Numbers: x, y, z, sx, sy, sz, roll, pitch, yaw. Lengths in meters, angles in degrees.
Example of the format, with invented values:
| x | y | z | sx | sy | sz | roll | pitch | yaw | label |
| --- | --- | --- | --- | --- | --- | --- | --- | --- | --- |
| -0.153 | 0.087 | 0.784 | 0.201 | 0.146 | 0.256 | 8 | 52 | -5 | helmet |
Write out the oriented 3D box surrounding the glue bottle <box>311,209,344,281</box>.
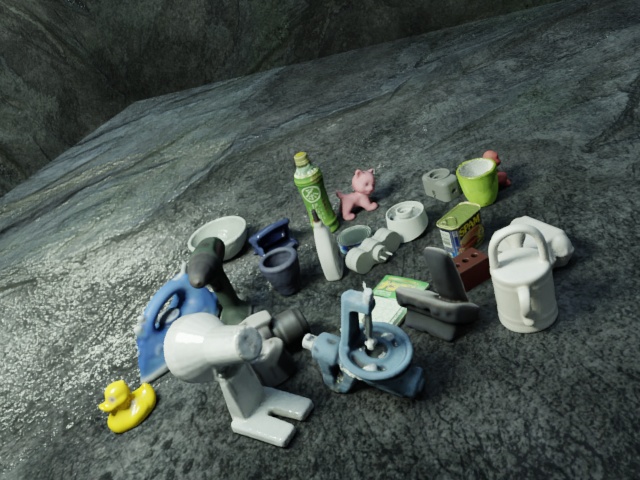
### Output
| x | y | z | sx | sy | sz | roll | pitch | yaw | label |
| --- | --- | --- | --- | --- | --- | --- | --- | --- | --- |
| 0.012 | 0.005 | 1.278 | 0.037 | 0.173 | 0.078 | -11 | 31 | 16 | glue bottle |

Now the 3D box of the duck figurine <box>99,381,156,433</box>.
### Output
| x | y | z | sx | sy | sz | roll | pitch | yaw | label |
| --- | --- | --- | --- | --- | --- | --- | --- | --- | --- |
| -0.375 | 0.307 | 1.104 | 0.105 | 0.086 | 0.077 | -39 | 35 | -29 | duck figurine |

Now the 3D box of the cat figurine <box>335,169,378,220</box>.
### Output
| x | y | z | sx | sy | sz | roll | pitch | yaw | label |
| --- | --- | --- | --- | --- | --- | --- | --- | --- | --- |
| 0.099 | -0.131 | 1.503 | 0.128 | 0.118 | 0.067 | -25 | 30 | -8 | cat figurine |

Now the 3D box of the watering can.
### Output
| x | y | z | sx | sy | sz | roll | pitch | yaw | label |
| --- | --- | --- | --- | --- | --- | --- | --- | --- | --- |
| 0.340 | 0.051 | 0.980 | 0.101 | 0.194 | 0.172 | -21 | 30 | 0 | watering can |

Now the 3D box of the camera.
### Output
| x | y | z | sx | sy | sz | roll | pitch | yaw | label |
| --- | --- | --- | --- | --- | --- | --- | --- | --- | --- |
| -0.086 | 0.188 | 1.109 | 0.137 | 0.101 | 0.142 | -28 | 31 | -13 | camera |

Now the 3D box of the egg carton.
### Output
| x | y | z | sx | sy | sz | roll | pitch | yaw | label |
| --- | --- | --- | --- | --- | --- | --- | --- | --- | --- |
| 0.414 | 0.013 | 1.125 | 0.107 | 0.069 | 0.149 | -30 | 31 | -17 | egg carton |

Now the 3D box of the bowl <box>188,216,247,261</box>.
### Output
| x | y | z | sx | sy | sz | roll | pitch | yaw | label |
| --- | --- | --- | --- | --- | --- | --- | --- | --- | --- |
| -0.264 | 0.009 | 1.537 | 0.167 | 0.075 | 0.167 | -15 | 30 | 9 | bowl |

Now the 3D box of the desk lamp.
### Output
| x | y | z | sx | sy | sz | roll | pitch | yaw | label |
| --- | --- | --- | --- | --- | --- | --- | --- | --- | --- |
| -0.141 | 0.223 | 0.972 | 0.202 | 0.214 | 0.118 | 3 | 37 | 35 | desk lamp |

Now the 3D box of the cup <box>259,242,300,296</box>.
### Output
| x | y | z | sx | sy | sz | roll | pitch | yaw | label |
| --- | --- | --- | --- | --- | --- | --- | --- | --- | --- |
| -0.076 | 0.069 | 1.304 | 0.091 | 0.095 | 0.118 | 1 | 36 | 32 | cup |

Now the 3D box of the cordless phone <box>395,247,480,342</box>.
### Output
| x | y | z | sx | sy | sz | roll | pitch | yaw | label |
| --- | --- | --- | --- | --- | --- | --- | --- | --- | --- |
| 0.199 | 0.078 | 1.032 | 0.147 | 0.185 | 0.094 | 10 | 42 | 42 | cordless phone |

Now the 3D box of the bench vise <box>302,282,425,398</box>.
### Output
| x | y | z | sx | sy | sz | roll | pitch | yaw | label |
| --- | --- | --- | --- | --- | --- | --- | --- | --- | --- |
| 0.051 | 0.170 | 0.935 | 0.207 | 0.220 | 0.121 | -9 | 32 | 19 | bench vise |

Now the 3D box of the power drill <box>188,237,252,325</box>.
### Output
| x | y | z | sx | sy | sz | roll | pitch | yaw | label |
| --- | --- | --- | --- | --- | --- | --- | --- | --- | --- |
| -0.217 | 0.099 | 1.226 | 0.075 | 0.209 | 0.229 | -19 | 30 | 2 | power drill |

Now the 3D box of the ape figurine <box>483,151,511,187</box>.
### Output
| x | y | z | sx | sy | sz | roll | pitch | yaw | label |
| --- | --- | --- | --- | --- | --- | --- | --- | --- | --- |
| 0.423 | -0.176 | 1.405 | 0.076 | 0.092 | 0.078 | -9 | 32 | 19 | ape figurine |

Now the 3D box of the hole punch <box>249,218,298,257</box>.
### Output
| x | y | z | sx | sy | sz | roll | pitch | yaw | label |
| --- | --- | --- | --- | --- | --- | --- | --- | --- | --- |
| -0.128 | -0.011 | 1.470 | 0.109 | 0.091 | 0.100 | -32 | 32 | -19 | hole punch |

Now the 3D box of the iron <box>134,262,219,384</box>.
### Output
| x | y | z | sx | sy | sz | roll | pitch | yaw | label |
| --- | --- | --- | --- | --- | --- | --- | --- | --- | --- |
| -0.330 | 0.172 | 1.242 | 0.118 | 0.142 | 0.259 | -1 | 35 | 31 | iron |
